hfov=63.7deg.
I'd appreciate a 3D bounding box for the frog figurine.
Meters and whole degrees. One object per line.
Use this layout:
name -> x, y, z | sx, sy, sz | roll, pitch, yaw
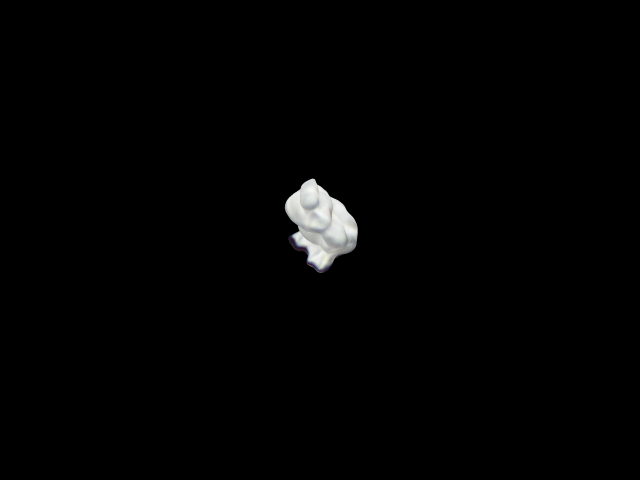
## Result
frog figurine -> 0.003, -0.043, 0.850 | 0.123, 0.155, 0.140 | -7, 41, -9
